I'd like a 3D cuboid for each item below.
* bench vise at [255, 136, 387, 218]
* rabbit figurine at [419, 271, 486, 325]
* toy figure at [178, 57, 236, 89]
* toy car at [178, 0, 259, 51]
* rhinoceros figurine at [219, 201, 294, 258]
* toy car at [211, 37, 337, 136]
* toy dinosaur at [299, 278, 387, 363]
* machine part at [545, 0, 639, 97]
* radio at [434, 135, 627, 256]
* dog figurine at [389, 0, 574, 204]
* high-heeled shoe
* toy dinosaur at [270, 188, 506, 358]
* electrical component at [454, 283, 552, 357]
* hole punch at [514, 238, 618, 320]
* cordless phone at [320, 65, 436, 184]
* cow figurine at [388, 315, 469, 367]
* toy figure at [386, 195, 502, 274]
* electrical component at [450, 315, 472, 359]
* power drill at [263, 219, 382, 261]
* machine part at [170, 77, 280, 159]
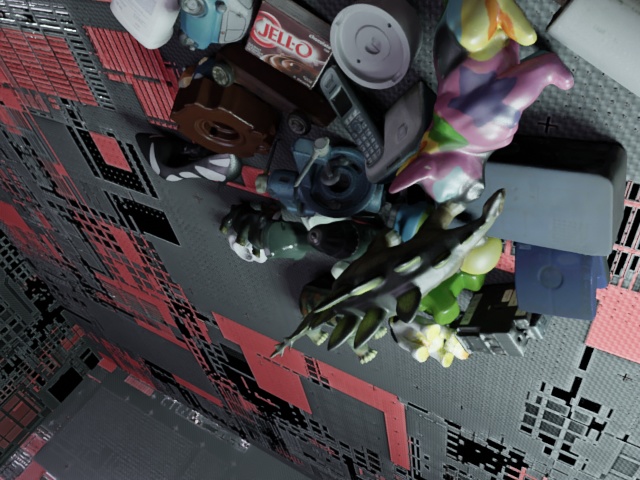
[{"bbox_3d":[-0.007,-0.102,0.839,0.224,0.129,0.240,20,168,12],"label":"bench vise"},{"bbox_3d":[0.186,0.085,0.922,0.159,0.121,0.170,27,161,23],"label":"rabbit figurine"},{"bbox_3d":[-0.197,-0.269,0.904,0.155,0.058,0.064,2,101,45],"label":"toy figure"},{"bbox_3d":[-0.137,-0.324,0.739,0.103,0.109,0.161,15,157,-10],"label":"toy car"},{"bbox_3d":[-0.122,-0.026,1.091,0.191,0.112,0.073,18,161,48],"label":"rhinoceros figurine"},{"bbox_3d":[-0.067,-0.226,0.800,0.202,0.089,0.053,34,145,4],"label":"toy car"},{"bbox_3d":[0.028,0.138,1.143,0.405,0.131,0.192,-2,118,51],"label":"toy dinosaur"},{"bbox_3d":[0.306,-0.182,0.506,0.243,0.079,0.079,35,147,3],"label":"machine part"},{"bbox_3d":[0.264,-0.065,0.698,0.230,0.073,0.130,12,139,32],"label":"radio"},{"bbox_3d":[0.148,-0.145,0.587,0.219,0.108,0.191,-40,99,24],"label":"dog figurine"},{"bbox_3d":[-0.265,-0.179,1.059,0.249,0.086,0.145,30,144,4],"label":"high-heeled shoe"},{"bbox_3d":[0.078,0.063,0.757,0.105,0.198,0.471,50,138,2],"label":"toy dinosaur"},{"bbox_3d":[0.297,0.126,0.861,0.134,0.115,0.058,-11,126,52],"label":"electrical component"},{"bbox_3d":[0.335,0.045,0.753,0.142,0.092,0.115,6,132,44],"label":"hole punch"},{"bbox_3d":[0.082,-0.181,0.732,0.184,0.089,0.146,55,147,3],"label":"cordless phone"},{"bbox_3d":[0.194,0.171,0.941,0.167,0.068,0.098,20,-177,-43],"label":"cow figurine"},{"bbox_3d":[0.188,-0.006,0.826,0.180,0.089,0.082,22,151,19],"label":"toy figure"},{"bbox_3d":[0.273,0.183,1.024,0.102,0.045,0.078,62,168,-29],"label":"electrical component"},{"bbox_3d":[-0.002,-0.003,0.915,0.207,0.232,0.086,-7,83,41],"label":"power drill"},{"bbox_3d":[-0.160,-0.197,0.895,0.179,0.056,0.179,14,163,4],"label":"machine part"}]
